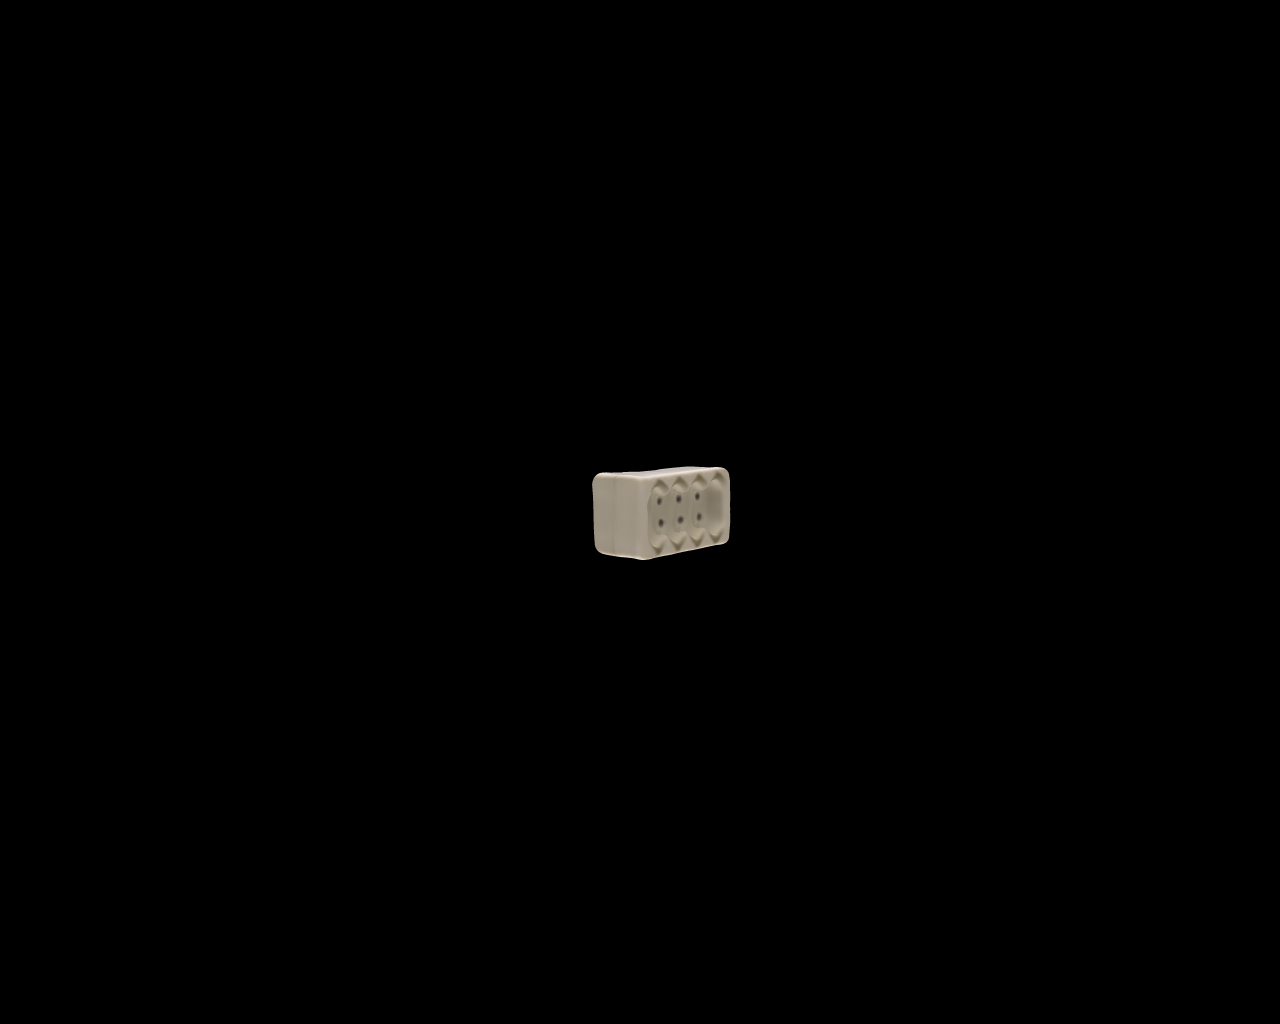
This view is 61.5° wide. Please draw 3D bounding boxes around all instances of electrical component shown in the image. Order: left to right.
[{"bbox_3d":[0.001,-0.003,0.650,0.076,0.047,0.083,6,9,43],"label":"electrical component"}]
